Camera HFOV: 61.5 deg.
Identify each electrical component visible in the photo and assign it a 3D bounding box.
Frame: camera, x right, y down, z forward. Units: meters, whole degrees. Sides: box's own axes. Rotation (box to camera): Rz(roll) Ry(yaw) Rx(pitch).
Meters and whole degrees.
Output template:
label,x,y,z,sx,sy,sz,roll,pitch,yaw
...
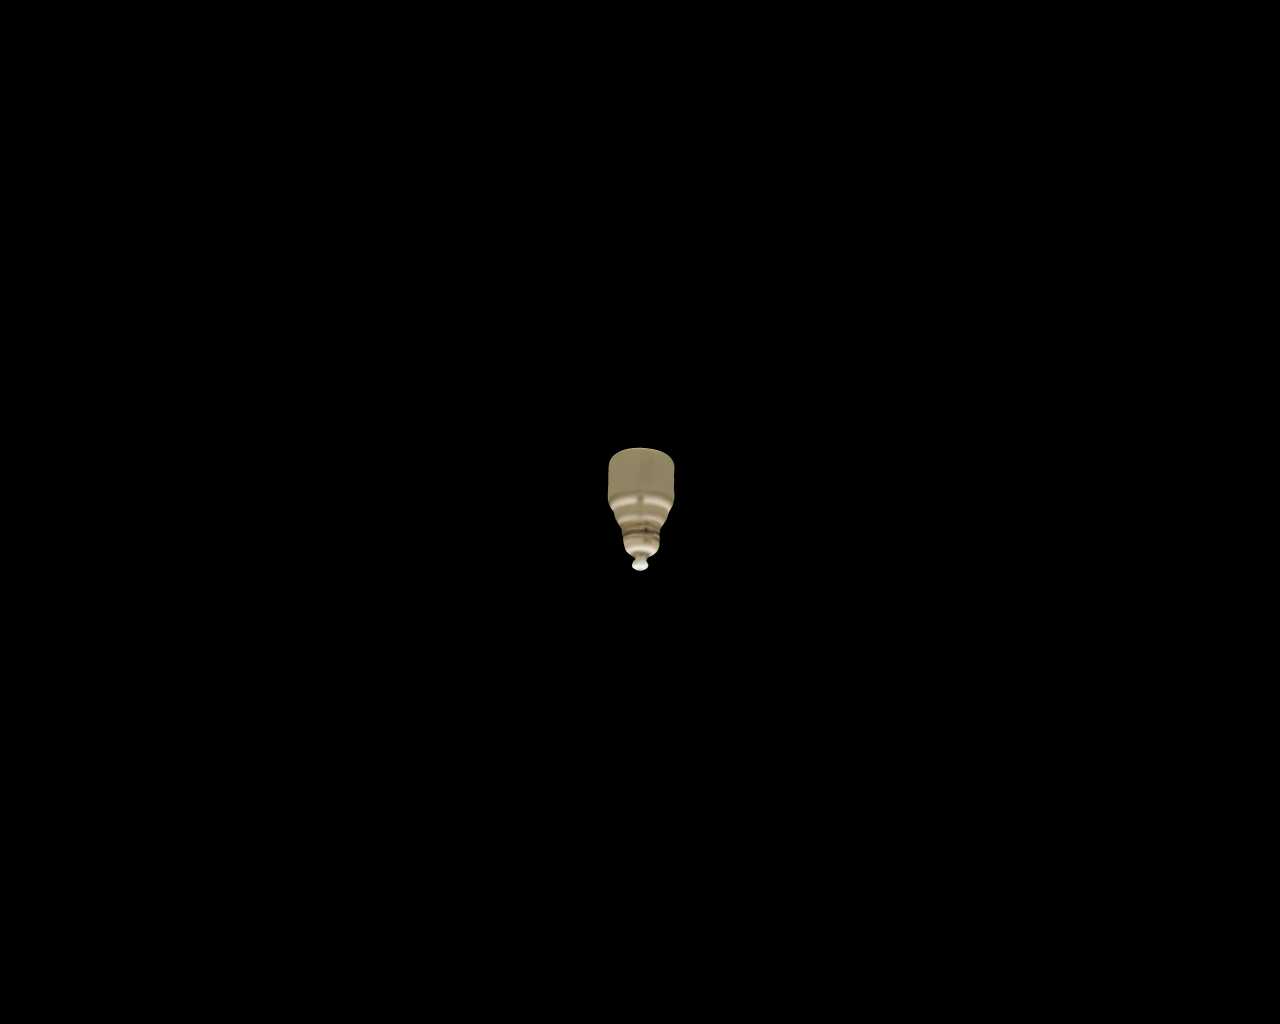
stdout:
label,x,y,z,sx,sy,sz,roll,pitch,yaw
electrical component,0.001,-0.003,0.650,0.040,0.078,0.040,0,-20,0
